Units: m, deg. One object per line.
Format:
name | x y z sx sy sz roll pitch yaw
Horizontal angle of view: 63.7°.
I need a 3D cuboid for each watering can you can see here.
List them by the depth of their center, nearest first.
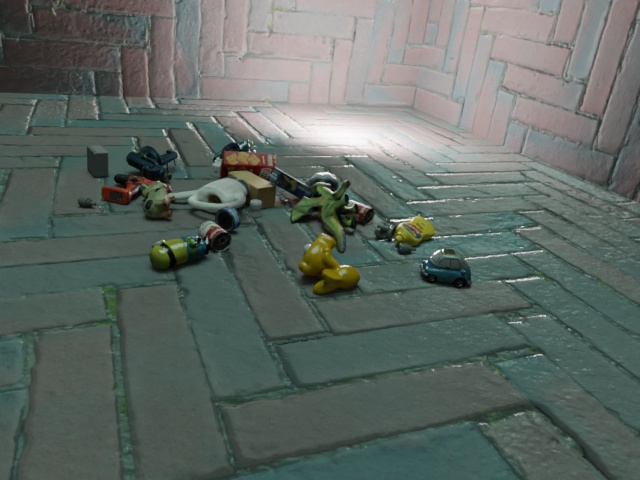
watering can | -0.414 -0.170 1.930 0.348 0.102 0.228 10 26 26

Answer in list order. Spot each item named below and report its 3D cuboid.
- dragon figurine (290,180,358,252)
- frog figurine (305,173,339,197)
dragon figurine | 0.006 -0.095 1.893 0.242 0.119 0.420 -8 39 20
frog figurine | 0.007 -0.247 2.180 0.137 0.120 0.163 -13 37 2
